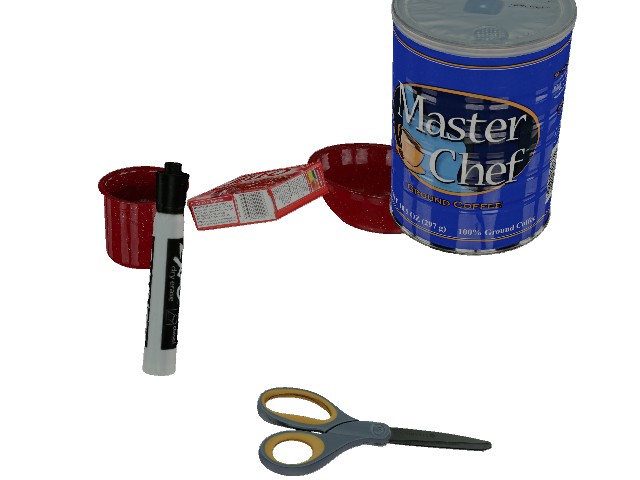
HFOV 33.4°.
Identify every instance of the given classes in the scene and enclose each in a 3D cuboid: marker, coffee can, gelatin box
[{"bbox_3d":[-0.088,0.016,0.604,0.020,0.121,0.020,5,8,-1],"label":"marker"},{"bbox_3d":[0.093,-0.077,0.637,0.103,0.140,0.103,-1,38,1],"label":"coffee can"},{"bbox_3d":[-0.051,-0.036,0.857,0.089,0.030,0.073,-6,15,38],"label":"gelatin box"}]

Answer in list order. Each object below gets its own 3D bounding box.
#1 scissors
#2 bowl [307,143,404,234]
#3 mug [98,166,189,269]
[{"bbox_3d":[0.036,0.175,0.896,0.202,0.016,0.096,16,43,12],"label":"scissors"},{"bbox_3d":[0.065,-0.049,1.104,0.162,0.055,0.162,5,23,-2],"label":"bowl"},{"bbox_3d":[-0.186,-0.028,1.128,0.093,0.081,0.117,-1,28,-10],"label":"mug"}]
